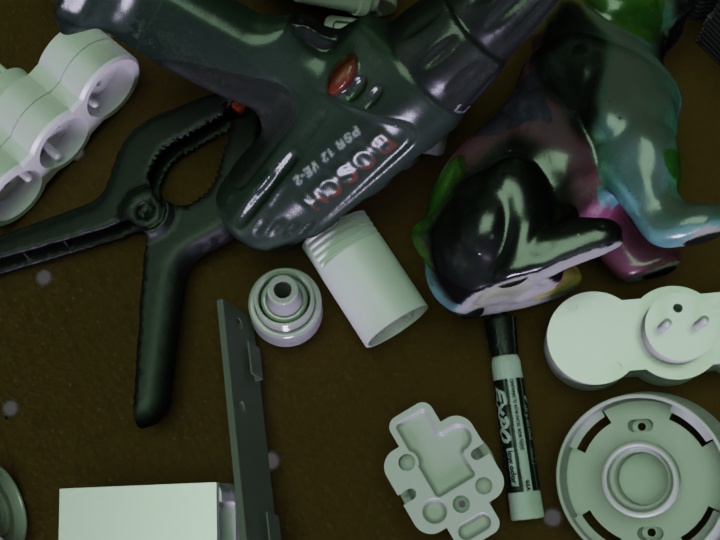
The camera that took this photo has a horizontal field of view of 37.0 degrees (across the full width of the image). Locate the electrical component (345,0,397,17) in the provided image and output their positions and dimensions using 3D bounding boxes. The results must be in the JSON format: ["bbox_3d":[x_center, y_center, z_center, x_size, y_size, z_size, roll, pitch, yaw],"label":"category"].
[{"bbox_3d":[0.007,-0.192,0.673,0.044,0.044,0.065,1,83,7],"label":"electrical component"}]

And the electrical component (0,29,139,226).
[{"bbox_3d":[-0.211,-0.101,0.673,0.074,0.052,0.138,40,85,13],"label":"electrical component"}]

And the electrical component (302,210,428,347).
[{"bbox_3d":[0.000,0.000,0.631,0.043,0.043,0.081,-33,76,-1],"label":"electrical component"}]

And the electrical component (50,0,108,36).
[{"bbox_3d":[-0.175,-0.193,0.686,0.058,0.057,0.078,11,80,9],"label":"electrical component"}]

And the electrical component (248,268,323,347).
[{"bbox_3d":[-0.043,0.019,0.621,0.043,0.062,0.043,0,74,-1],"label":"electrical component"}]

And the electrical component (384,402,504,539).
[{"bbox_3d":[0.047,0.113,0.595,0.058,0.057,0.078,-31,76,0],"label":"electrical component"}]

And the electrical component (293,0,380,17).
[{"bbox_3d":[-0.023,-0.219,0.630,0.108,0.056,0.108,46,126,47],"label":"electrical component"}]

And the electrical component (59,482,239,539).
[{"bbox_3d":[-0.114,0.195,0.594,0.089,0.061,0.150,-4,78,6],"label":"electrical component"}]

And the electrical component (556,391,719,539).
[{"bbox_3d":[0.158,0.115,0.590,0.099,0.064,0.099,-4,78,20],"label":"electrical component"}]

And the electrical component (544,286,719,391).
[{"bbox_3d":[0.172,0.034,0.588,0.138,0.073,0.052,-5,78,6],"label":"electrical component"}]

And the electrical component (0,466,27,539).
[{"bbox_3d":[-0.231,0.146,0.622,0.057,0.058,0.078,-23,76,4],"label":"electrical component"}]

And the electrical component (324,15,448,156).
[{"bbox_3d":[0.008,-0.112,0.645,0.096,0.061,0.061,10,79,9],"label":"electrical component"}]
